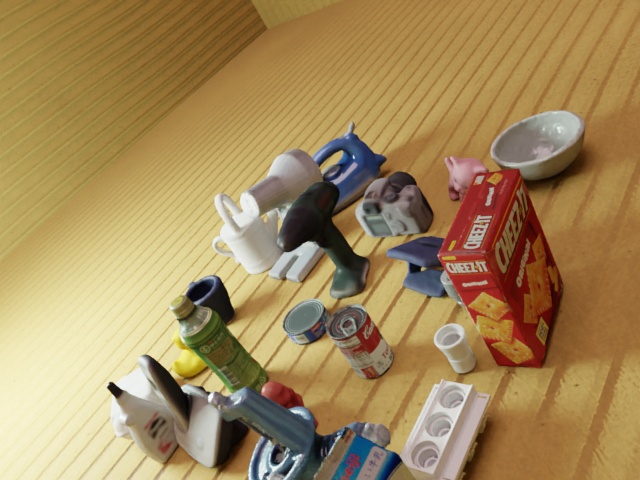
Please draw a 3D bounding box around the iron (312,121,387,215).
[{"bbox_3d":[0.022,-0.153,1.337,0.258,0.142,0.118,-39,30,-11],"label":"iron"}]

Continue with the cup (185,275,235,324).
[{"bbox_3d":[-0.230,0.133,1.204,0.092,0.095,0.117,-45,32,-20],"label":"cup"}]

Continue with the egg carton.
[{"bbox_3d":[-0.335,0.301,1.080,0.107,0.070,0.150,-33,30,0],"label":"egg carton"}]

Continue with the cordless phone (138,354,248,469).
[{"bbox_3d":[-0.214,0.262,0.903,0.147,0.185,0.094,6,48,48],"label":"cordless phone"}]

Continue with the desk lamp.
[{"bbox_3d":[-0.064,-0.056,1.203,0.117,0.214,0.203,1,44,44],"label":"desk lamp"}]

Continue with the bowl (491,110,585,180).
[{"bbox_3d":[0.404,-0.161,1.049,0.167,0.075,0.167,-24,31,16],"label":"bowl"}]

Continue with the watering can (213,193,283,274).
[{"bbox_3d":[-0.166,-0.029,1.281,0.173,0.194,0.100,-37,30,-7],"label":"watering can"}]

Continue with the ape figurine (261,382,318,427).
[{"bbox_3d":[-0.056,0.250,0.864,0.076,0.092,0.078,-20,32,21],"label":"ape figurine"}]

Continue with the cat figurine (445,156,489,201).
[{"bbox_3d":[0.271,-0.119,1.071,0.067,0.118,0.127,-33,30,1],"label":"cat figurine"}]

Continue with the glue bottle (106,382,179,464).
[{"bbox_3d":[-0.296,0.292,0.950,0.037,0.173,0.078,-7,39,38],"label":"glue bottle"}]

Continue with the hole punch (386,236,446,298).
[{"bbox_3d":[0.181,0.028,0.966,0.101,0.091,0.108,-45,32,-20],"label":"hole punch"}]

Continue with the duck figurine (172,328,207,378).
[{"bbox_3d":[-0.257,0.210,1.124,0.105,0.086,0.077,-47,33,-23],"label":"duck figurine"}]

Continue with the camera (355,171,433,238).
[{"bbox_3d":[0.154,-0.085,1.151,0.142,0.101,0.137,-4,40,41],"label":"camera"}]

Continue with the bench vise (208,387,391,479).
[{"bbox_3d":[-0.025,0.240,0.720,0.207,0.220,0.121,-29,30,8],"label":"bench vise"}]

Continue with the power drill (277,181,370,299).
[{"bbox_3d":[0.010,0.004,1.048,0.075,0.209,0.229,-17,33,26],"label":"power drill"}]
